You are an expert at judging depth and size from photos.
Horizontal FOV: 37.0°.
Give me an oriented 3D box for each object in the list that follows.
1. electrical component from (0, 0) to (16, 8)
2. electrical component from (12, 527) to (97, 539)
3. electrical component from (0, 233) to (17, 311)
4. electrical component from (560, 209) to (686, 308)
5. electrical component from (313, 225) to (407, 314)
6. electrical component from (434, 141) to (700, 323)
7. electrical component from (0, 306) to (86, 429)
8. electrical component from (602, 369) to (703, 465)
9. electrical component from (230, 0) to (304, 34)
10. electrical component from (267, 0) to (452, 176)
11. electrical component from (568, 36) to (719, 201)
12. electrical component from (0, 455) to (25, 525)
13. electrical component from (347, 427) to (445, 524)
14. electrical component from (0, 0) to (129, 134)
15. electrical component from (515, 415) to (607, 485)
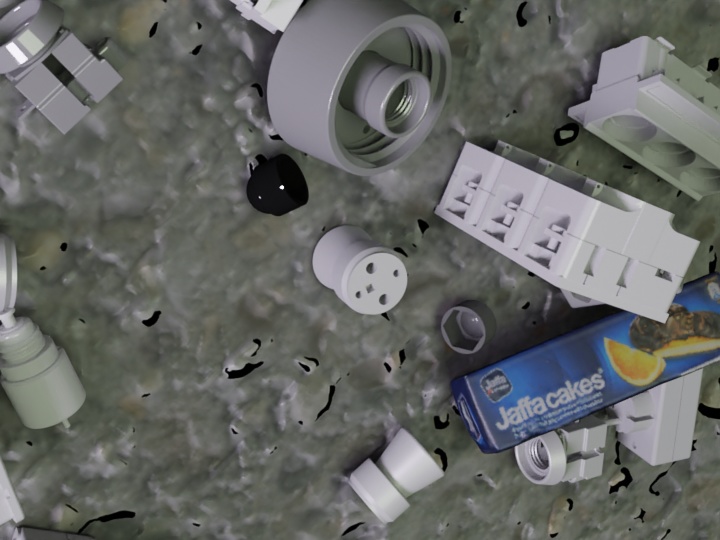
[{"bbox_3d":[-0.201,-0.160,0.541,0.048,0.048,0.062,-20,108,-18],"label":"electrical component"},{"bbox_3d":[-0.195,0.219,0.671,0.061,0.062,0.096,17,101,-29],"label":"electrical component"},{"bbox_3d":[-0.220,0.001,0.590,0.055,0.045,0.045,-1,108,-25],"label":"electrical component"},{"bbox_3d":[0.186,-0.020,0.761,0.047,0.083,0.075,54,44,-30],"label":"electrical component"},{"bbox_3d":[0.000,0.000,0.686,0.045,0.055,0.045,-9,112,-22],"label":"electrical component"},{"bbox_3d":[0.128,-0.031,0.680,0.089,0.150,0.061,17,101,-29],"label":"electrical component"},{"bbox_3d":[-0.191,0.056,0.626,0.040,0.040,0.078,-26,118,-15],"label":"electrical component"},{"bbox_3d":[0.216,0.105,0.830,0.076,0.047,0.083,-7,111,-23],"label":"electrical component"},{"bbox_3d":[-0.039,-0.199,0.587,0.063,0.079,0.121,32,93,-15],"label":"electrical component"},{"bbox_3d":[0.007,-0.106,0.626,0.108,0.060,0.108,-29,137,-32],"label":"electrical component"},{"bbox_3d":[0.216,-0.104,0.741,0.121,0.079,0.063,25,67,-30],"label":"electrical component"},{"bbox_3d":[-0.234,0.097,0.588,0.048,0.100,0.099,-27,118,-28],"label":"electrical component"},{"bbox_3d":[0.025,0.145,0.757,0.055,0.045,0.045,-41,120,-6],"label":"electrical component"},{"bbox_3d":[-0.166,-0.111,0.575,0.066,0.048,0.055,-45,128,-4],"label":"electrical component"},{"bbox_3d":[0.151,0.134,0.813,0.055,0.048,0.066,-10,112,-30],"label":"electrical component"}]
